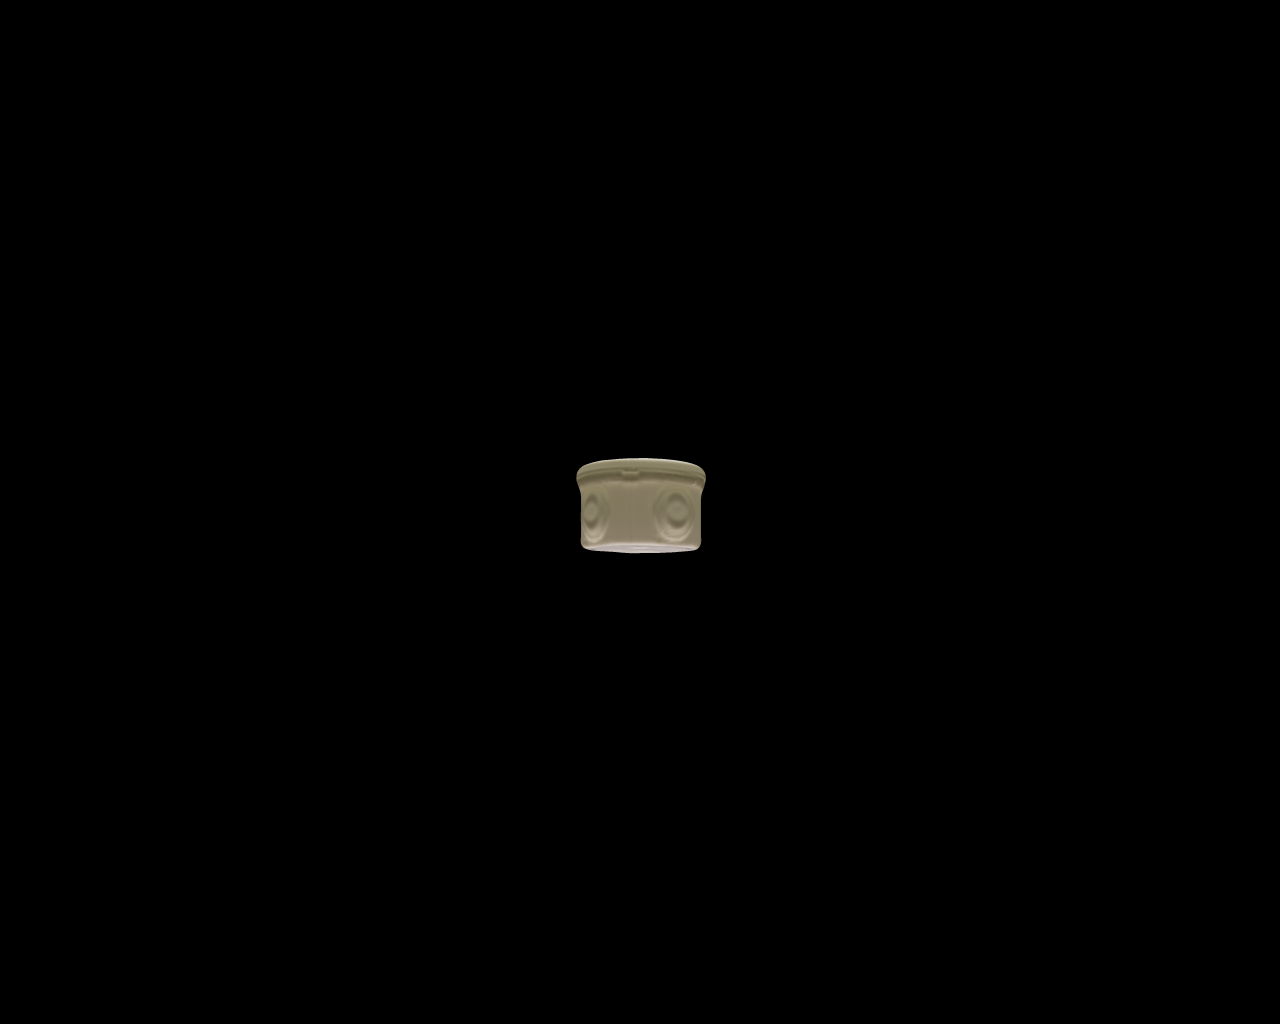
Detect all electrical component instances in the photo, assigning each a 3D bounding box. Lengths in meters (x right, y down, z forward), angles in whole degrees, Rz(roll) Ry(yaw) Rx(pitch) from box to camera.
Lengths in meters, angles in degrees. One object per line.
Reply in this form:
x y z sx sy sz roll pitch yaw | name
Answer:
0.001 -0.003 0.650 0.080 0.051 0.080 0 -7 0 | electrical component
